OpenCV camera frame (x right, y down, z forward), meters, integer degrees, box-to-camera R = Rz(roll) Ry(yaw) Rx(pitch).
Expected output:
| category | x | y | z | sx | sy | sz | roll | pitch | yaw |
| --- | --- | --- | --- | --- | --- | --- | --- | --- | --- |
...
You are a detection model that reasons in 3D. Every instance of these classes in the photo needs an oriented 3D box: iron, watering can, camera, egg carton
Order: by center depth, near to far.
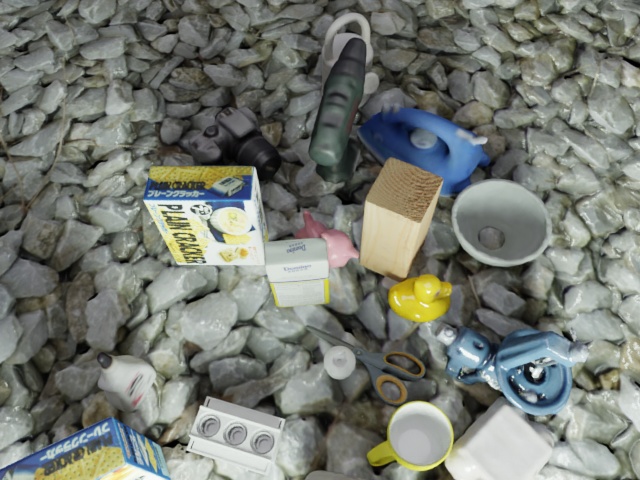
| category | x | y | z | sx | sy | sz | roll | pitch | yaw |
| --- | --- | --- | --- | --- | --- | --- | --- | --- | --- |
| egg carton | 0.257 | 0.304 | 0.817 | 0.150 | 0.069 | 0.107 | -39 | 68 | -18 |
| iron | 0.181 | -0.186 | 1.039 | 0.257 | 0.141 | 0.119 | 27 | 65 | 14 |
| camera | -0.148 | -0.168 | 1.055 | 0.143 | 0.101 | 0.136 | -39 | 68 | -18 |
| watering can | 0.057 | -0.344 | 1.094 | 0.172 | 0.194 | 0.101 | 38 | 69 | 19 |

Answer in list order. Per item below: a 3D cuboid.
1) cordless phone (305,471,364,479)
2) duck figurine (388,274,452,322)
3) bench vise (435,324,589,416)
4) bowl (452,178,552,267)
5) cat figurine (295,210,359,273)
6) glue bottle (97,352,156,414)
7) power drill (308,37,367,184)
| category | x | y | z | sx | sy | sz | roll | pitch | yaw |
| --- | --- | --- | --- | --- | --- | --- | --- | --- | --- |
| cordless phone | 0.042 | 0.344 | 0.732 | 0.147 | 0.185 | 0.094 | 9 | 62 | 6 |
| duck figurine | 0.164 | 0.085 | 0.926 | 0.104 | 0.086 | 0.077 | 1 | 62 | 1 |
| bench vise | 0.267 | 0.173 | 0.801 | 0.207 | 0.220 | 0.121 | 7 | 62 | 4 |
| bowl | 0.305 | -0.019 | 0.986 | 0.167 | 0.075 | 0.167 | 0 | 62 | 0 |
| cat figurine | 0.009 | 0.003 | 0.952 | 0.067 | 0.118 | 0.127 | -31 | 66 | -15 |
| glue bottle | -0.286 | 0.194 | 0.821 | 0.037 | 0.173 | 0.078 | 19 | 64 | 11 |
| power drill | 0.035 | -0.208 | 1.014 | 0.075 | 0.208 | 0.230 | 13 | 63 | 8 |
